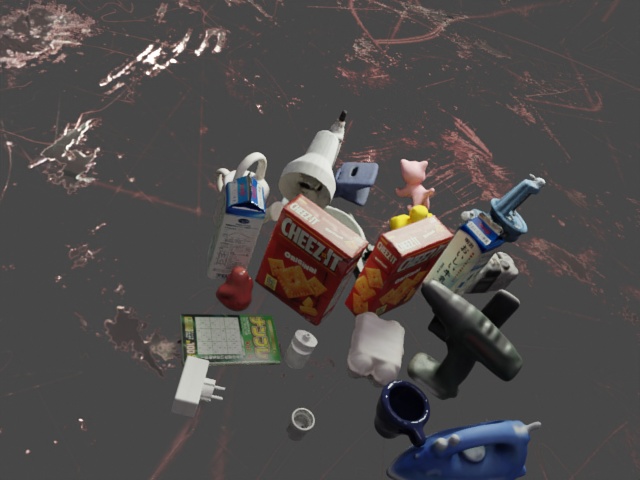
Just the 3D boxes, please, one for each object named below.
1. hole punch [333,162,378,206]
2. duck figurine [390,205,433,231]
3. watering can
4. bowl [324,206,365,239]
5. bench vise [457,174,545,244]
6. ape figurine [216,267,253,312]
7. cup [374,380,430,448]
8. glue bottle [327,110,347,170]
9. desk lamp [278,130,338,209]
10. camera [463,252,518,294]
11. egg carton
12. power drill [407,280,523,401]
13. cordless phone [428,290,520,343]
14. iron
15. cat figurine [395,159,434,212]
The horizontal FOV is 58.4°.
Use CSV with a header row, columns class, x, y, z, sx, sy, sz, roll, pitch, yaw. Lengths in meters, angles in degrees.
class,x,y,z,sx,sy,sz,roll,pitch,yaw
hole punch,0.088,-0.155,1.460,0.101,0.091,0.109,22,42,-3
duck figurine,0.231,-0.050,1.425,0.105,0.086,0.077,6,45,-20
watering can,-0.152,-0.099,1.211,0.173,0.194,0.101,24,42,-1
bowl,0.012,0.005,1.274,0.168,0.074,0.167,14,43,-13
bench vise,0.467,-0.066,1.453,0.208,0.219,0.121,-16,56,-36
ape figurine,-0.158,0.087,1.096,0.078,0.092,0.076,-6,50,-30
cup,0.140,0.319,1.000,0.092,0.095,0.117,-4,49,-28
glue bottle,0.036,-0.262,1.482,0.037,0.173,0.078,6,45,-19
desk lamp,-0.025,-0.129,1.288,0.118,0.213,0.203,22,42,-3
camera,0.390,0.049,1.390,0.143,0.101,0.136,-1,48,-26
egg carton,0.108,0.212,1.113,0.107,0.069,0.150,21,42,-5
power drill,0.252,0.204,1.086,0.229,0.208,0.076,34,43,10
cordless phone,0.322,0.145,1.195,0.147,0.185,0.094,34,42,10
iron,0.252,0.358,0.979,0.259,0.141,0.118,1,47,-24
cat figurine,0.256,-0.153,1.518,0.067,0.117,0.127,-12,53,-34
